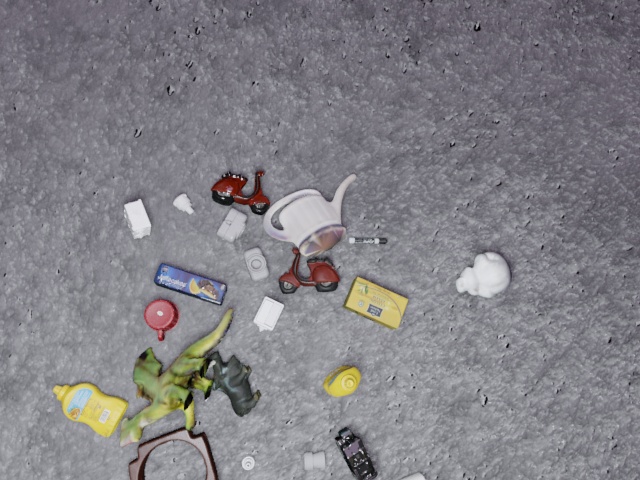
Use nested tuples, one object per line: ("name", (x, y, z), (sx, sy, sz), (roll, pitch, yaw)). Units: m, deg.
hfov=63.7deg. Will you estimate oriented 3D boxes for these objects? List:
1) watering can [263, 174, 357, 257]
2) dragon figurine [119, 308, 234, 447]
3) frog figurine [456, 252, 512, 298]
("watering can", (0.005, -0.078, 1.555), (0.350, 0.101, 0.228), (-25, 58, -17))
("dragon figurine", (-0.400, 0.350, 1.372), (0.243, 0.119, 0.418), (10, 61, 22))
("frog figurine", (0.498, 0.109, 1.579), (0.160, 0.123, 0.137), (-5, 96, -21))
